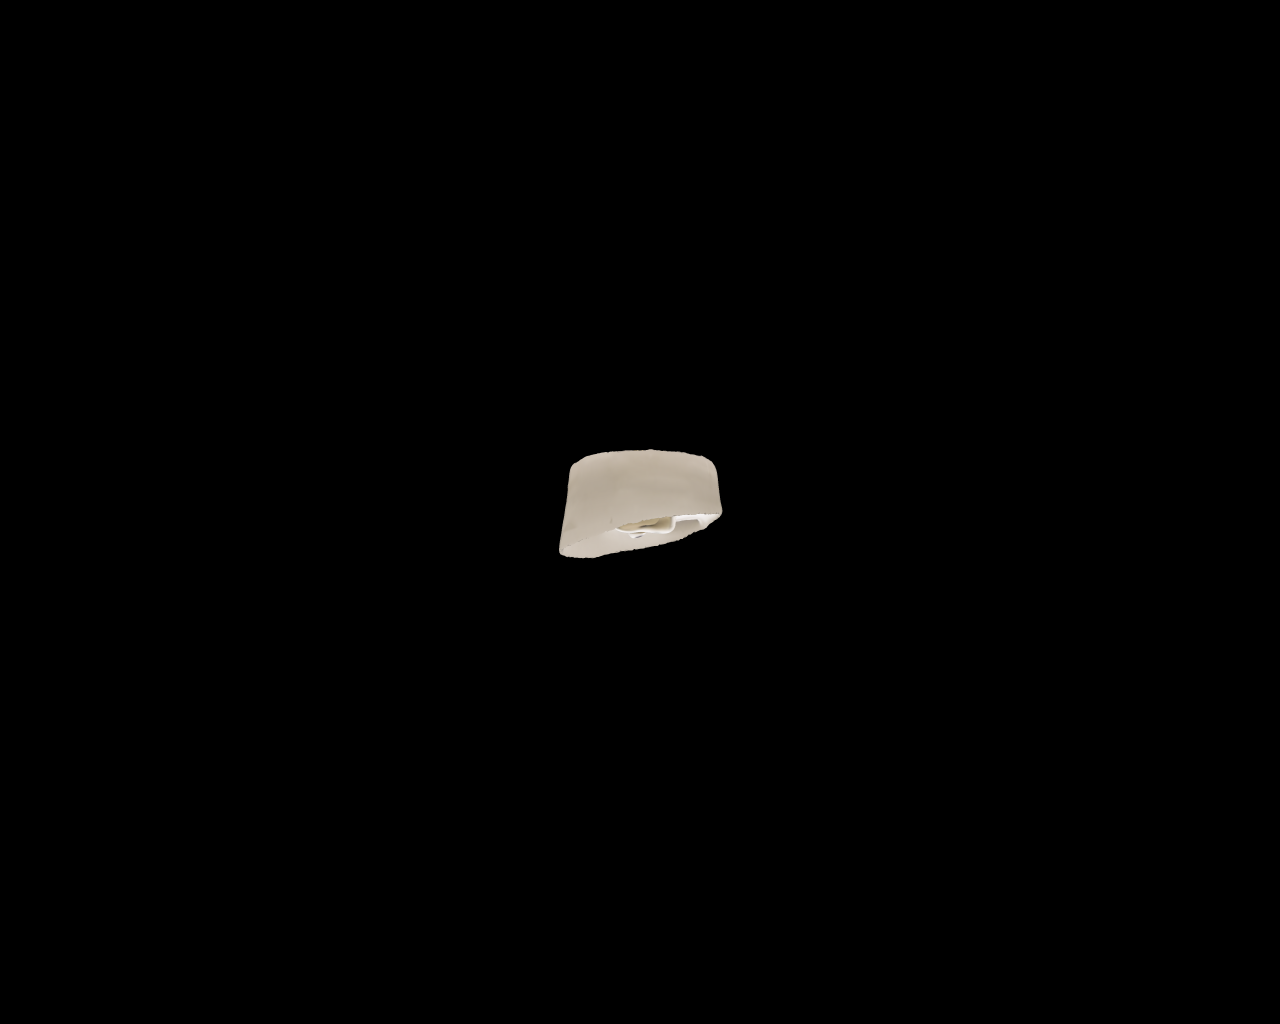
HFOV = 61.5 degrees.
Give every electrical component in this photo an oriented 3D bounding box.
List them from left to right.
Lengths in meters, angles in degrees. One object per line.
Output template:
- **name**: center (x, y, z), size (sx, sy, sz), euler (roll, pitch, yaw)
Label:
- **electrical component**: center (0.001, -0.003, 0.650), size (0.099, 0.064, 0.099), euler (0, -13, 0)
